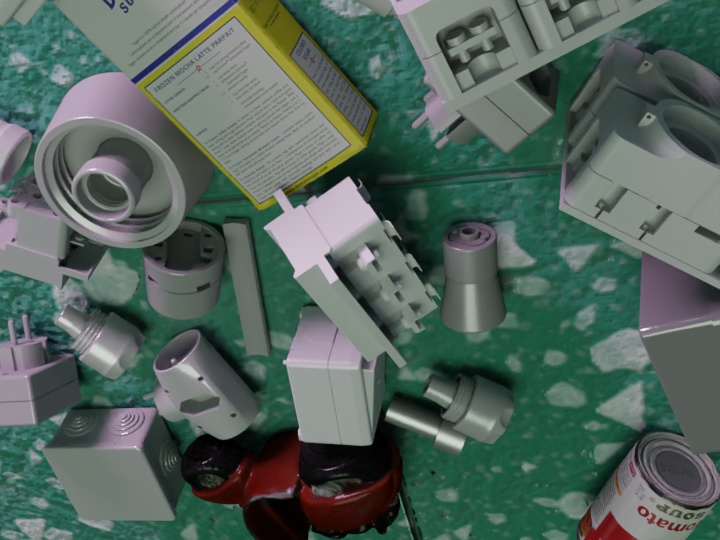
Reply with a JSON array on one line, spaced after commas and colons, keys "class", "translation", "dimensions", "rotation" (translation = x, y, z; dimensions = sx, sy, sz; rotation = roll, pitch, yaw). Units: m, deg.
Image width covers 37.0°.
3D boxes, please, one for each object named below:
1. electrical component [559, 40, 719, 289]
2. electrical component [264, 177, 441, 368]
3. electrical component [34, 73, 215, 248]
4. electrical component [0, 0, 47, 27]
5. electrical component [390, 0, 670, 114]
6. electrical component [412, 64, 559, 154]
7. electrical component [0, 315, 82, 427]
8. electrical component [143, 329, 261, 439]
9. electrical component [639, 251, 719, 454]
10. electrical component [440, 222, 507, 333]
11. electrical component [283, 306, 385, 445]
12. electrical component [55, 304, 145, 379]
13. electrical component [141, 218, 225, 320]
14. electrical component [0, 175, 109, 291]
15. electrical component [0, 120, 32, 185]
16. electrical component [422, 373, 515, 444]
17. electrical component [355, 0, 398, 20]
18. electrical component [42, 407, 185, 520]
[{"class": "electrical component", "translation": [0.207, -0.044, 0.583], "dimensions": [0.186, 0.105, 0.060], "rotation": [25, 130, -7]}, {"class": "electrical component", "translation": [0.000, 0.000, 0.669], "dimensions": [0.063, 0.078, 0.121], "rotation": [-35, 145, 2]}, {"class": "electrical component", "translation": [-0.153, -0.063, 0.682], "dimensions": [0.108, 0.060, 0.108], "rotation": [7, 130, 8]}, {"class": "electrical component", "translation": [-0.182, -0.176, 0.574], "dimensions": [0.061, 0.096, 0.062], "rotation": [40, 127, -19]}, {"class": "electrical component", "translation": [0.088, -0.149, 0.509], "dimensions": [0.150, 0.089, 0.061], "rotation": [-26, 119, 9]}, {"class": "electrical component", "translation": [0.062, -0.097, 0.612], "dimensions": [0.066, 0.047, 0.077], "rotation": [38, 127, -17]}, {"class": "electrical component", "translation": [-0.255, 0.073, 0.820], "dimensions": [0.047, 0.066, 0.076], "rotation": [-5, 98, 17]}, {"class": "electrical component", "translation": [-0.129, 0.092, 0.813], "dimensions": [0.079, 0.043, 0.077], "rotation": [-22, 121, 28]}, {"class": "electrical component", "translation": [0.210, 0.035, 0.644], "dimensions": [0.056, 0.108, 0.108], "rotation": [-14, 124, 27]}, {"class": "electrical component", "translation": [0.072, 0.003, 0.696], "dimensions": [0.044, 0.044, 0.065], "rotation": [1, 124, 12]}, {"class": "electrical component", "translation": [-0.012, 0.080, 0.764], "dimensions": [0.061, 0.061, 0.096], "rotation": [2, 129, 12]}, {"class": "electrical component", "translation": [-0.195, 0.049, 0.795], "dimensions": [0.062, 0.043, 0.043], "rotation": [35, 128, -14]}, {"class": "electrical component", "translation": [-0.120, 0.000, 0.731], "dimensions": [0.055, 0.055, 0.047], "rotation": [12, 134, 4]}, {"class": "electrical component", "translation": [-0.217, -0.027, 0.739], "dimensions": [0.081, 0.042, 0.063], "rotation": [17, 129, -1]}, {"class": "electrical component", "translation": [-0.245, -0.084, 0.703], "dimensions": [0.046, 0.040, 0.040], "rotation": [30, 129, -3]}, {"class": "electrical component", "translation": [0.076, 0.094, 0.767], "dimensions": [0.062, 0.043, 0.043], "rotation": [25, 130, -5]}, {"class": "electrical component", "translation": [0.015, -0.159, 0.575], "dimensions": [0.081, 0.043, 0.043], "rotation": [28, 129, -10]}, {"class": "electrical component", "translation": [-0.197, 0.158, 0.880], "dimensions": [0.100, 0.048, 0.099], "rotation": [-4, 128, 16]}]
